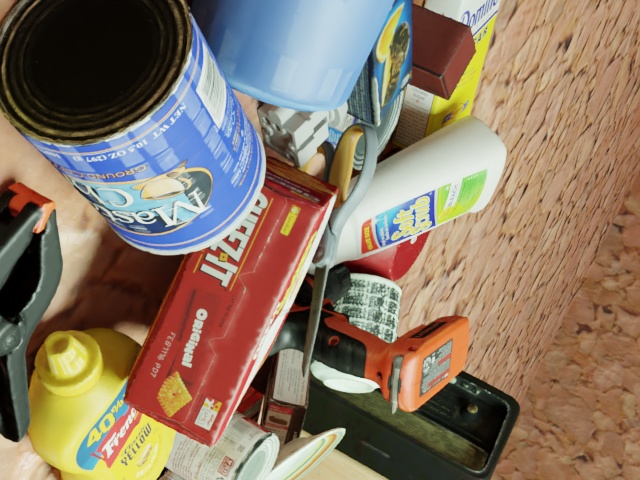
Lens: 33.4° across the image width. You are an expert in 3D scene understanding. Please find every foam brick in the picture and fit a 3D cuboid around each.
[{"bbox_3d":[0.084,-0.162,0.902,0.051,0.078,0.053,-62,161,-6],"label":"foam brick"}]

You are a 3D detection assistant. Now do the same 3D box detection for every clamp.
[{"bbox_3d":[-0.189,0.054,0.580,0.120,0.039,0.171,-30,139,-65],"label":"clamp"}]

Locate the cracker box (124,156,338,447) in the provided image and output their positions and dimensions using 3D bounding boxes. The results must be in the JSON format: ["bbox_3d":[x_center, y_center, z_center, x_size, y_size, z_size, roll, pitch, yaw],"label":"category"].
[{"bbox_3d":[-0.053,0.029,0.737,0.213,0.072,0.164,-53,168,-83],"label":"cracker box"}]

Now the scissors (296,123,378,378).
[{"bbox_3d":[-0.006,0.001,0.853,0.016,0.096,0.202,19,91,-38],"label":"scissors"}]

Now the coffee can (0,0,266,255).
[{"bbox_3d":[-0.095,-0.064,0.563,0.102,0.103,0.140,-58,159,-13],"label":"coffee can"}]

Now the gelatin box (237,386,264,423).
[{"bbox_3d":[-0.090,0.185,0.983,0.073,0.030,0.089,-31,140,-54],"label":"gelatin box"}]

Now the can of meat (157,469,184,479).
[{"bbox_3d":[-0.131,0.249,0.930,0.083,0.057,0.102,-41,150,-40],"label":"can of meat"}]

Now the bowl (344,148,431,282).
[{"bbox_3d":[0.072,-0.010,1.093,0.162,0.055,0.162,-49,156,-32],"label":"bowl"}]

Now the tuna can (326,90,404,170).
[{"bbox_3d":[0.036,-0.106,0.918,0.086,0.034,0.086,-49,155,-32],"label":"tuna can"}]

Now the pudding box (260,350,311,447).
[{"bbox_3d":[-0.034,0.150,1.003,0.113,0.039,0.090,-87,-172,-58],"label":"pudding box"}]

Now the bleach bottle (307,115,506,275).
[{"bbox_3d":[0.056,-0.027,0.969,0.250,0.068,0.103,-28,153,-30],"label":"bleach bottle"}]

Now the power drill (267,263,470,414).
[{"bbox_3d":[0.028,0.074,0.908,0.184,0.188,0.057,-29,126,-51],"label":"power drill"}]

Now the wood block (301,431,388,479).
[{"bbox_3d":[0.054,0.246,1.148,0.090,0.206,0.090,-40,150,-46],"label":"wood block"}]

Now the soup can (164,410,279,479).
[{"bbox_3d":[-0.092,0.159,0.845,0.068,0.102,0.068,-49,155,-32],"label":"soup can"}]

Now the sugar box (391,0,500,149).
[{"bbox_3d":[0.125,-0.175,1.027,0.093,0.048,0.176,-37,149,-46],"label":"sugar box"}]

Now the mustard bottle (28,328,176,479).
[{"bbox_3d":[-0.150,0.113,0.716,0.096,0.058,0.191,-55,158,-26],"label":"mustard bottle"}]

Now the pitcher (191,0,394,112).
[{"bbox_3d":[0.010,-0.197,0.602,0.149,0.145,0.243,-26,141,-62],"label":"pitcher"}]
